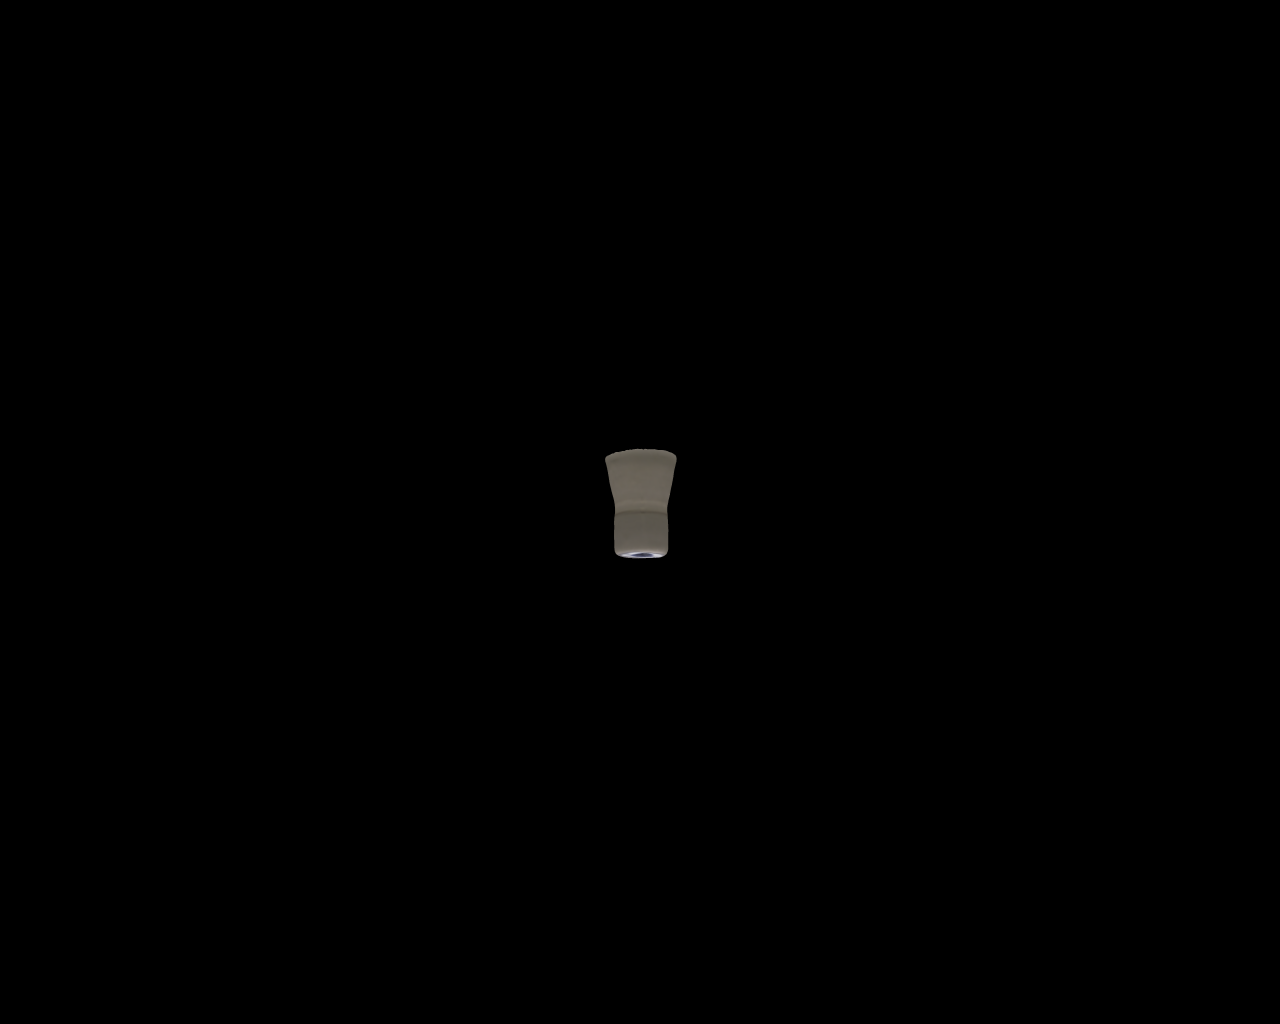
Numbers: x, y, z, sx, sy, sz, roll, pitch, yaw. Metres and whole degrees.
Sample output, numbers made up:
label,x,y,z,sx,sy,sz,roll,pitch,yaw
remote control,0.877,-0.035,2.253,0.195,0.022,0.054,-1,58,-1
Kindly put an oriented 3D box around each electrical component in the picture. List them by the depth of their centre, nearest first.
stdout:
label,x,y,z,sx,sy,sz,roll,pitch,yaw
electrical component,0.001,-0.003,0.650,0.044,0.065,0.044,0,-10,0
